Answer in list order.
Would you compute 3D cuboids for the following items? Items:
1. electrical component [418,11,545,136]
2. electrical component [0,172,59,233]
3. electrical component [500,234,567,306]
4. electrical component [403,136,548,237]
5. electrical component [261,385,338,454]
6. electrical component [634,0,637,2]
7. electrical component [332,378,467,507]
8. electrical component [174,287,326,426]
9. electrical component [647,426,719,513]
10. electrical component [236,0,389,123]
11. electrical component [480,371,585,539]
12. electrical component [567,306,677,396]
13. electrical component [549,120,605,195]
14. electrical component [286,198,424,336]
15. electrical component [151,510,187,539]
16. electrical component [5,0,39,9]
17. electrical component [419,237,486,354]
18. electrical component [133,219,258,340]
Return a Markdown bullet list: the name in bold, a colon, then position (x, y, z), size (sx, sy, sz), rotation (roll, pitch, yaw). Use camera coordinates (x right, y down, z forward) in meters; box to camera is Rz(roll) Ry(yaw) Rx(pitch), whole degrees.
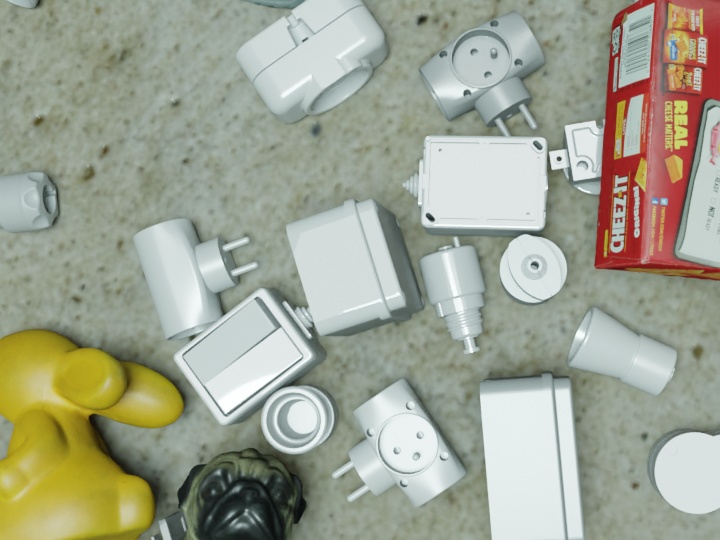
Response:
- **electrical component**: position (0.093, -0.126, 0.743), size (0.077, 0.044, 0.079), rotation (-30, 82, 4)
- **electrical component**: position (-0.255, -0.048, 0.783), size (0.062, 0.043, 0.043), rotation (-6, 85, 8)
- **electrical component**: position (0.114, 0.000, 0.712), size (0.043, 0.081, 0.043), rotation (-1, 85, 7)
- **electrical component**: position (0.078, -0.055, 0.731), size (0.096, 0.061, 0.061), rotation (2, 86, 8)
- **electrical component**: position (-0.040, 0.101, 0.736), size (0.045, 0.055, 0.045), rotation (-1, 85, 8)
- **electrical component**: position (0.204, -0.178, 0.733), size (0.045, 0.045, 0.055), rotation (18, 88, 8)
- **electrical component**: position (0.019, 0.127, 0.732), size (0.079, 0.044, 0.077), rotation (-34, 82, 3)
- **electrical component**: position (-0.071, 0.056, 0.741), size (0.096, 0.061, 0.061), rotation (-38, 82, 3)
- **electrical component**: position (0.258, 0.119, 0.687), size (0.138, 0.074, 0.052), rotation (-16, 84, 6)
- **electrical component**: position (-0.030, -0.149, 0.756), size (0.095, 0.054, 0.059), rotation (-34, 82, 4)
- **electrical component**: position (0.114, 0.124, 0.704), size (0.057, 0.078, 0.113), rotation (-5, 85, 10)
- **electrical component**: position (0.178, 0.057, 0.720), size (0.065, 0.044, 0.044), rotation (24, 89, 4)
- **electrical component**: position (0.161, -0.077, 0.724), size (0.066, 0.055, 0.048), rotation (-9, 84, 7)
- **electrical component**: position (0.000, 0.000, 0.711), size (0.057, 0.113, 0.078), rotation (-18, 83, 9)
- **electrical component**: position (-0.132, 0.213, 0.746), size (0.064, 0.042, 0.081), rotation (-19, 83, 5)
- **electrical component**: position (-0.252, -0.224, 0.799), size (0.040, 0.040, 0.046), rotation (19, 82, 8)
- **electrical component**: position (0.067, 0.018, 0.737), size (0.040, 0.040, 0.078), rotation (-14, 84, 6)
- **electrical component**: position (-0.112, 0.001, 0.760), size (0.079, 0.043, 0.077), rotation (-20, 83, 5)
